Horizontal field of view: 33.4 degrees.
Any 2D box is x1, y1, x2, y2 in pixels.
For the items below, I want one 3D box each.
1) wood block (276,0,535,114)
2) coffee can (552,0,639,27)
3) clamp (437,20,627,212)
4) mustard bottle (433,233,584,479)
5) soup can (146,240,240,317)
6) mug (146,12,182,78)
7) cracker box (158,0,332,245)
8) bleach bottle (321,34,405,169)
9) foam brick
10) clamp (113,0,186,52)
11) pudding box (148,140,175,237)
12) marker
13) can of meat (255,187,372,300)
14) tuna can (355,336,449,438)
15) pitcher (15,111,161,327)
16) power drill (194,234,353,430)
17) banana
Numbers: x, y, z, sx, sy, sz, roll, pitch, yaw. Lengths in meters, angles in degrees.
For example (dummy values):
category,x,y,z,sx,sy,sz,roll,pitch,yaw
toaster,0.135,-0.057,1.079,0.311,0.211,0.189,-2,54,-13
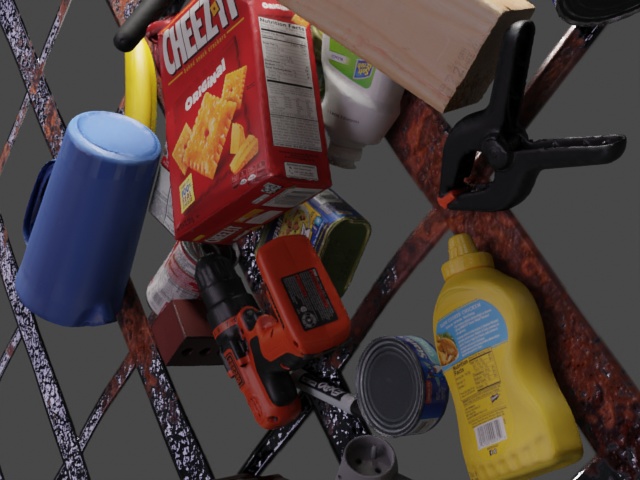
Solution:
category,x,y,z,sx,sy,sz,roll,pitch,yaw
wood block,0.050,-0.195,0.832,0.206,0.090,0.090,37,117,15
coffee can,0.181,-0.232,0.725,0.103,0.102,0.140,-43,56,42
clamp,0.150,-0.067,0.799,0.120,0.039,0.172,53,143,20
mustard bottle,0.131,0.085,0.811,0.096,0.058,0.191,-39,59,51
soup can,-0.138,0.037,1.150,0.102,0.068,0.068,-53,50,37
mug,-0.124,-0.204,1.107,0.082,0.117,0.093,-5,73,47
cracker box,-0.075,-0.121,0.953,0.164,0.071,0.214,-28,65,49
bleach bottle,0.041,-0.188,0.931,0.103,0.067,0.251,27,112,36
foam brick,-0.128,0.098,1.126,0.053,0.078,0.051,-51,49,37
clamp,-0.142,-0.291,1.139,0.210,0.036,0.164,-47,10,32
pudding box,-0.145,-0.061,1.187,0.090,0.039,0.113,39,121,45
marker,0.013,0.145,0.990,0.121,0.020,0.020,18,102,51
can of meat,-0.006,0.001,0.993,0.084,0.057,0.102,43,122,41
tuna can,0.069,0.124,0.908,0.086,0.033,0.086,-3,86,52
pitcher,-0.276,-0.032,1.258,0.145,0.149,0.243,-87,18,-58
power drill,-0.049,0.066,0.973,0.184,0.057,0.188,62,152,14
banana,-0.224,-0.156,1.291,0.070,0.037,0.198,13,99,51
